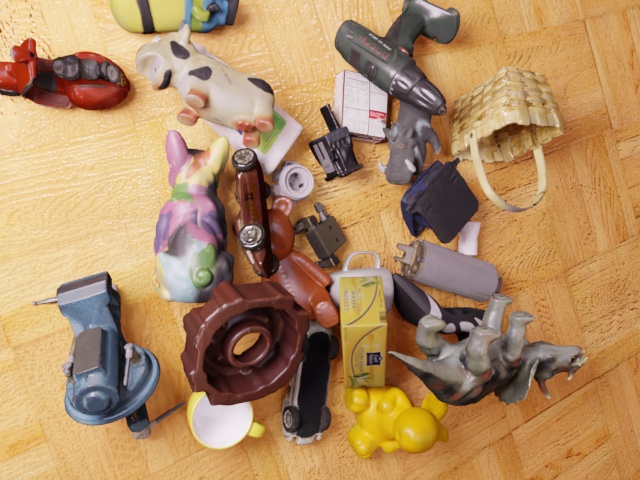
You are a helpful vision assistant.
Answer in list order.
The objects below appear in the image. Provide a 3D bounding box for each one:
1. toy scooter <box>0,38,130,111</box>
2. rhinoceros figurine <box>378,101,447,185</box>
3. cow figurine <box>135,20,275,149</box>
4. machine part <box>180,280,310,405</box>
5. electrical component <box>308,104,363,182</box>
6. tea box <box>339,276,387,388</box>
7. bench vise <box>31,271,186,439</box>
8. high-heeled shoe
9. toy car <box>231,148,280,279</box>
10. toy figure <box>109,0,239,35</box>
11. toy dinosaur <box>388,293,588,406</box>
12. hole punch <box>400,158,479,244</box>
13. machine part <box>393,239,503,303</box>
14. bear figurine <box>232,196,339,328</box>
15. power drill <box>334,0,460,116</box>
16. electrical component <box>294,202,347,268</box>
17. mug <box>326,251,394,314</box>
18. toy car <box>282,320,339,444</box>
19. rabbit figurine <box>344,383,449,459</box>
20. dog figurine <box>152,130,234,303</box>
[{"bbox_3d":[-0.341,-0.217,0.702,0.184,0.135,0.075,-3,88,-25],"label":"toy scooter"},{"bbox_3d":[0.159,-0.182,0.930,0.112,0.073,0.190,31,70,-52],"label":"rhinoceros figurine"},{"bbox_3d":[-0.154,-0.217,0.739,0.195,0.085,0.127,17,57,-20],"label":"cow figurine"},{"bbox_3d":[-0.099,0.135,0.714,0.179,0.056,0.179,-14,119,-26],"label":"machine part"},{"bbox_3d":[0.019,-0.161,0.889,0.048,0.075,0.119,-29,104,-22],"label":"electrical component"},{"bbox_3d":[0.066,0.145,0.835,0.068,0.098,0.169,-2,133,2],"label":"tea box"},{"bbox_3d":[-0.277,0.169,0.716,0.129,0.224,0.240,-24,128,-18],"label":"bench vise"},{"bbox_3d":[0.228,0.112,0.961,0.145,0.086,0.248,-48,116,-24],"label":"high-heeled shoe"},{"bbox_3d":[-0.096,-0.038,0.761,0.053,0.089,0.202,-10,57,2],"label":"toy car"},{"bbox_3d":[-0.214,-0.344,0.792,0.180,0.082,0.089,0,87,-26],"label":"toy figure"},{"bbox_3d":[0.253,0.206,0.877,0.405,0.131,0.192,-7,107,-29],"label":"toy dinosaur"},{"bbox_3d":[0.199,-0.068,0.948,0.142,0.092,0.115,-44,114,-14],"label":"hole punch"},{"bbox_3d":[0.236,0.057,0.976,0.243,0.079,0.079,19,81,-23],"label":"machine part"},{"bbox_3d":[-0.056,0.042,0.822,0.120,0.132,0.195,-21,105,6],"label":"bear figurine"},{"bbox_3d":[0.156,-0.322,0.918,0.232,0.086,0.207,34,67,15],"label":"power drill"},{"bbox_3d":[-0.001,-0.002,0.894,0.102,0.045,0.078,57,41,-15],"label":"electrical component"},{"bbox_3d":[0.061,0.073,0.897,0.107,0.081,0.109,2,97,-16],"label":"mug"},{"bbox_3d":[-0.017,0.228,0.871,0.073,0.056,0.201,9,86,-30],"label":"toy car"},{"bbox_3d":[0.137,0.302,0.872,0.162,0.173,0.122,4,83,-19],"label":"rabbit figurine"},{"bbox_3d":[-0.175,-0.039,0.751,0.108,0.192,0.219,2,103,-18],"label":"dog figurine"}]
